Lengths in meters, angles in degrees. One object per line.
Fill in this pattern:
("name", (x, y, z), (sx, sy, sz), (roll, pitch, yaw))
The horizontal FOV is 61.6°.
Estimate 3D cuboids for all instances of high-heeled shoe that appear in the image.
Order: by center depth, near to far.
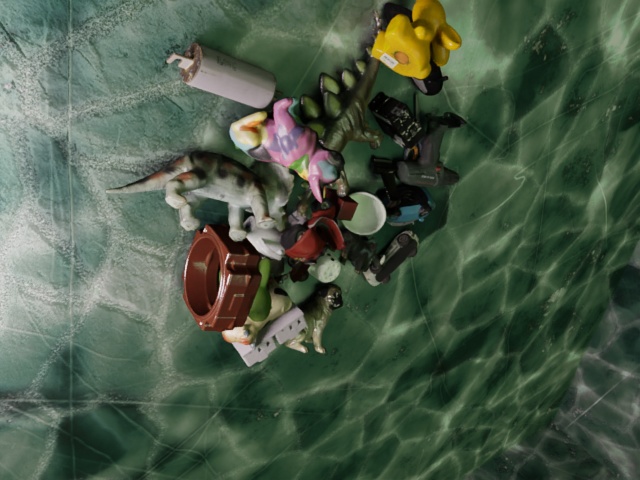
("high-heeled shoe", (0.215, -0.443, 1.261), (0.086, 0.145, 0.248), (-43, 108, -4))

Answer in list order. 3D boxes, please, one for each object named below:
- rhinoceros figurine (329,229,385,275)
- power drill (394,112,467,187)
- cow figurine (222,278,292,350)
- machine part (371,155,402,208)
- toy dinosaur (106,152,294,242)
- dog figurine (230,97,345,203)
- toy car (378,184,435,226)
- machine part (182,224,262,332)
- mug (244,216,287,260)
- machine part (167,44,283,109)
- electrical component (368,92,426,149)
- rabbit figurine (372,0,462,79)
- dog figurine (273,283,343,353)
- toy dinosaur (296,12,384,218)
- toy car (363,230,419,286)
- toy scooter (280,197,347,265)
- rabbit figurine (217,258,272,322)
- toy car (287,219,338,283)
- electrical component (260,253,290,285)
("rhinoceros figurine", (0.107, 0.031, 1.490), (0.190, 0.073, 0.112), (40, 81, -44))
("power drill", (0.313, -0.234, 1.435), (0.232, 0.086, 0.207), (-8, 135, -30))
("cow figurine", (-0.157, 0.192, 1.349), (0.195, 0.127, 0.085), (-32, 131, -19))
("machine part", (0.174, -0.150, 1.380), (0.084, 0.139, 0.039), (7, 156, -45))
("toy dinosaur", (-0.207, -0.114, 1.096), (0.404, 0.192, 0.131), (20, 140, -30))
("dog figurine", (-0.059, -0.169, 1.090), (0.192, 0.108, 0.219), (-24, 97, 7))
("toy car", (0.227, -0.084, 1.478), (0.162, 0.109, 0.102), (-15, 146, -19))
("machine part", (-0.220, 0.081, 1.166), (0.087, 0.202, 0.200), (7, 115, -36))
("mug", (-0.130, -0.002, 1.255), (0.107, 0.110, 0.081), (30, 120, -35))
("machine part", (-0.171, -0.309, 1.021), (0.243, 0.079, 0.079), (10, 112, -42))
("electrical component", (0.189, -0.281, 1.296), (0.058, 0.115, 0.134), (-44, 137, 2))
("rabbit figurine", (0.217, -0.435, 1.127), (0.173, 0.162, 0.122), (-63, -176, -18))
("dog figurine", (-0.033, 0.203, 1.491), (0.172, 0.121, 0.190), (11, 98, -46))
("toy dinosaur", (0.050, -0.266, 1.208), (0.198, 0.105, 0.471), (29, 89, -41))
("toy car", (0.215, 0.054, 1.597), (0.202, 0.056, 0.073), (-44, 130, -6))
("toy scooter", (-0.003, -0.004, 1.264), (0.135, 0.075, 0.184), (51, 57, -17))
("rabbit figurine", (-0.159, 0.111, 1.257), (0.121, 0.170, 0.159), (-4, 122, -37))
("toy car", (-0.021, 0.017, 1.360), (0.202, 0.053, 0.089), (-53, 155, -19))
("electrical component", (-0.112, 0.065, 1.353), (0.078, 0.045, 0.102), (-16, 128, -31))
